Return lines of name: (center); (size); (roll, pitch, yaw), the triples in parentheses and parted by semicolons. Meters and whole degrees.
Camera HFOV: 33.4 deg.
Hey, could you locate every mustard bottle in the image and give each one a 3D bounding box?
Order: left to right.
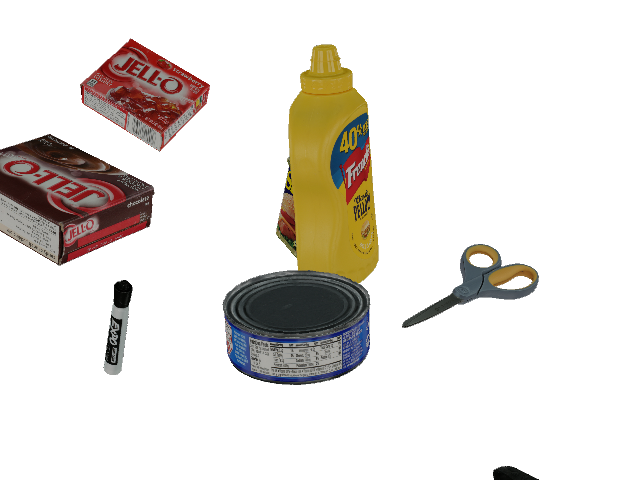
mustard bottle: (0.010, -0.061, 0.857); (0.058, 0.192, 0.096); (6, 24, 26)

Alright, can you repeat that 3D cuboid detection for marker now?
marker: (-0.209, 0.090, 1.105); (0.020, 0.121, 0.020); (10, 35, -7)

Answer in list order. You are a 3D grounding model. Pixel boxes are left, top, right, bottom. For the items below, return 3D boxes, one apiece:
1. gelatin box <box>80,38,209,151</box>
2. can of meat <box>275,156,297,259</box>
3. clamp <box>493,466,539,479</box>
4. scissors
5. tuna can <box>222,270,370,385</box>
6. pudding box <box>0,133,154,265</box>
gelatin box: (-0.155, -0.130, 0.944); (0.089, 0.073, 0.030); (32, -35, 9)
can of meat: (-0.003, -0.029, 1.075); (0.057, 0.084, 0.102); (2, 24, -24)
clamp: (0.218, 0.245, 0.828); (0.210, 0.036, 0.164); (0, 33, 26)
scissors: (0.146, 0.045, 1.149); (0.201, 0.016, 0.096); (-10, 40, -30)
tuna can: (-0.013, 0.050, 0.623); (0.086, 0.034, 0.086); (-2, 23, 1)
pudding box: (-0.190, -0.032, 0.762); (0.114, 0.039, 0.089); (24, 30, 27)
